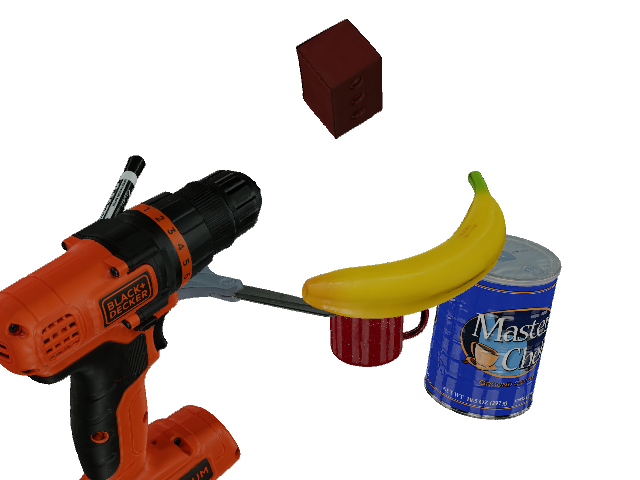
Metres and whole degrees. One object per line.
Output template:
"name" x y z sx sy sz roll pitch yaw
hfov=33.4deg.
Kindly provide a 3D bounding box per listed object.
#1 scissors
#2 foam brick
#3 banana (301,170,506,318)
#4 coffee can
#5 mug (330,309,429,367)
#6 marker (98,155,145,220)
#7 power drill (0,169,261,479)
"scissors" -0.089 0.042 0.815 0.096 0.016 0.202 -26 32 -37
"foam brick" 0.017 -0.135 0.893 0.053 0.051 0.078 -32 -24 -11
"banana" 0.074 0.015 0.750 0.070 0.037 0.197 37 47 26
"coffee can" 0.154 0.076 0.971 0.103 0.140 0.103 6 23 -3
"mug" 0.063 0.087 1.193 0.117 0.081 0.093 -4 24 -8
"marker" -0.203 -0.044 1.082 0.020 0.121 0.020 8 -43 8
"power drill" -0.096 0.067 0.621 0.057 0.188 0.184 22 42 38
